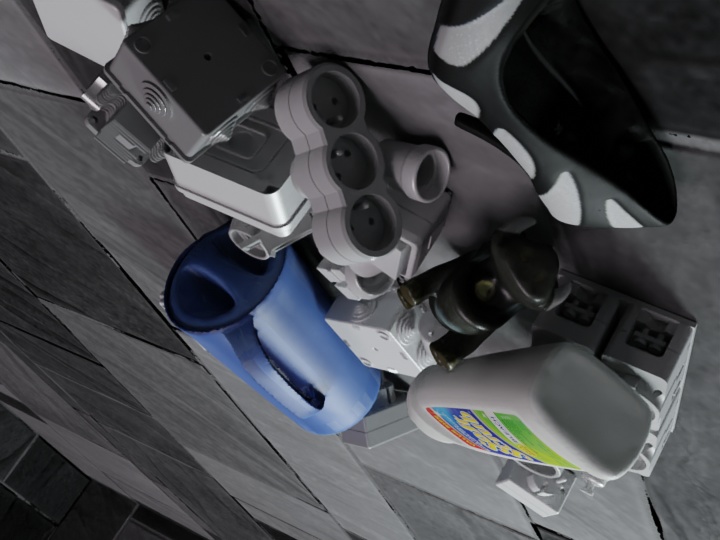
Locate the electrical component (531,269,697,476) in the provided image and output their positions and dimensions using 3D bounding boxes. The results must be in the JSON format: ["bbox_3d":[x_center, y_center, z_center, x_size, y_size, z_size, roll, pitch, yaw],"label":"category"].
[{"bbox_3d":[0.194,0.090,0.847,0.105,0.060,0.186,23,155,23],"label":"electrical component"}]

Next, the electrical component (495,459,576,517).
[{"bbox_3d":[0.191,0.217,1.122,0.066,0.047,0.076,34,157,-2],"label":"electrical component"}]

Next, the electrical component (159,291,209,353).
[{"bbox_3d":[-0.157,0.053,1.238,0.109,0.056,0.108,10,148,43],"label":"electrical component"}]

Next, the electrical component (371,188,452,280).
[{"bbox_3d":[0.012,-0.044,0.817,0.096,0.061,0.061,29,157,10],"label":"electrical component"}]

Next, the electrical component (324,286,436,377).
[{"bbox_3d":[0.025,0.057,1.023,0.100,0.048,0.099,9,148,42],"label":"electrical component"}]

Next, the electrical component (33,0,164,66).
[{"bbox_3d":[-0.192,-0.197,0.792,0.100,0.048,0.099,28,157,13],"label":"electrical component"}]

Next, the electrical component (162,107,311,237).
[{"bbox_3d":[-0.087,-0.084,0.845,0.113,0.078,0.057,23,152,23],"label":"electrical component"}]

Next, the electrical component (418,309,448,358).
[{"bbox_3d":[0.077,0.065,0.974,0.040,0.040,0.078,21,155,26],"label":"electrical component"}]

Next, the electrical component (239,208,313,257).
[{"bbox_3d":[-0.069,-0.049,0.898,0.063,0.081,0.042,62,180,2],"label":"electrical component"}]

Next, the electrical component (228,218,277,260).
[{"bbox_3d":[-0.084,-0.043,0.950,0.048,0.055,0.066,15,152,36],"label":"electrical component"}]

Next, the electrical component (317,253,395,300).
[{"bbox_3d":[0.000,0.000,0.941,0.066,0.048,0.055,44,162,-25],"label":"electrical component"}]

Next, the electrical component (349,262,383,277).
[{"bbox_3d":[0.024,-0.019,0.879,0.044,0.044,0.065,45,150,-26],"label":"electrical component"}]

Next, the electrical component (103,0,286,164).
[{"bbox_3d":[-0.112,-0.137,0.741,0.099,0.100,0.048,49,151,-6],"label":"electrical component"}]

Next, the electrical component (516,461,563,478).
[{"bbox_3d":[0.173,0.153,1.001,0.054,0.059,0.095,36,157,-7],"label":"electrical component"}]

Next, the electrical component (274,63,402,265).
[{"bbox_3d":[-0.024,-0.070,0.758,0.074,0.052,0.138,-9,99,55],"label":"electrical component"}]

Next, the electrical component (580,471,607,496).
[{"bbox_3d":[0.216,0.161,0.945,0.040,0.078,0.040,28,171,5],"label":"electrical component"}]

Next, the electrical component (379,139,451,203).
[{"bbox_3d":[0.034,-0.072,0.761,0.046,0.040,0.040,20,155,40],"label":"electrical component"}]

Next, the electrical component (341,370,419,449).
[{"bbox_3d":[0.021,0.145,1.178,0.047,0.083,0.075,1,103,52],"label":"electrical component"}]
